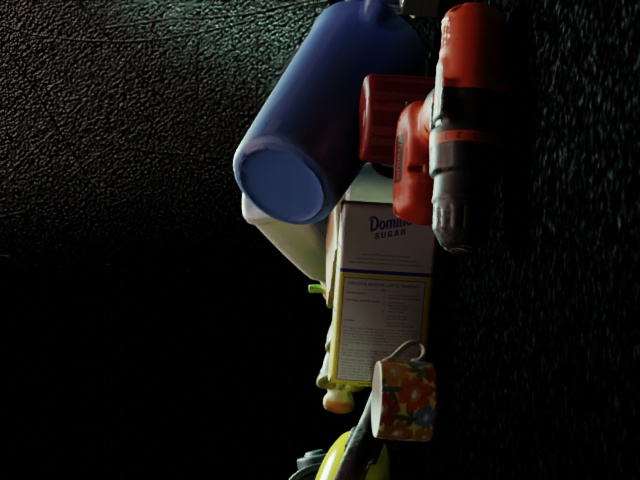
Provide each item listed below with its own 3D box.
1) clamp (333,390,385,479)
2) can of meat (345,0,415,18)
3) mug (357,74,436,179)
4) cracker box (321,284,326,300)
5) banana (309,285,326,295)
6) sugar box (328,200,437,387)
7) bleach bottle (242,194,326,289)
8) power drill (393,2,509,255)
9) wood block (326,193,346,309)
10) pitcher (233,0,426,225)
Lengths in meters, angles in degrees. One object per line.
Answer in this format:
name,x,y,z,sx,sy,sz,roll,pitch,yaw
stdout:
clamp,0.047,0.212,1.105,0.164,0.036,0.209,93,-160,-61
can of meat,0.075,-0.316,1.249,0.057,0.084,0.102,117,157,-81
mug,0.077,-0.101,0.987,0.117,0.081,0.093,98,175,-49
cracker box,0.044,-0.036,1.552,0.164,0.072,0.214,-95,10,-66
banana,0.046,0.089,1.415,0.198,0.069,0.037,-149,43,-69
sugar box,0.060,0.052,1.027,0.048,0.093,0.176,-118,33,-83
bleach bottle,-0.009,0.002,1.301,0.250,0.068,0.102,53,-152,-46
power drill,0.099,-0.066,0.825,0.188,0.057,0.184,122,156,-77
wood block,0.055,-0.021,1.197,0.206,0.091,0.090,-90,5,-51
pitcher,0.007,-0.121,1.089,0.149,0.145,0.242,57,-137,-27
